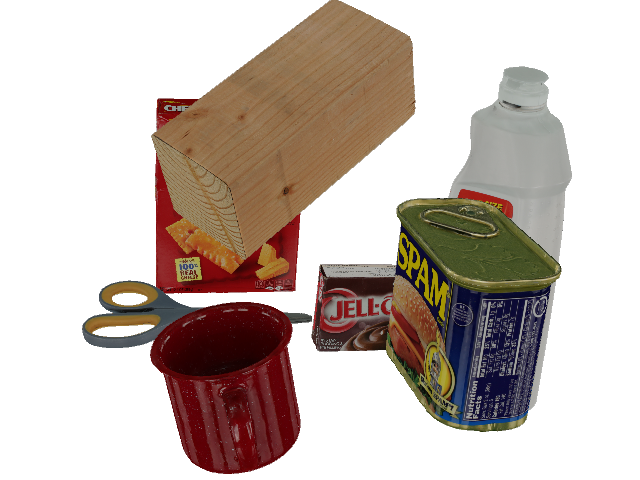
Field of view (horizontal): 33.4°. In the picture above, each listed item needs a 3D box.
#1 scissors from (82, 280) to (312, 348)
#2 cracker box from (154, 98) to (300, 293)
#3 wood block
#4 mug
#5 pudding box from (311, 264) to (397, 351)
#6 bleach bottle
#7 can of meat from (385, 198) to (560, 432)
[{"bbox_3d":[-0.117,0.060,0.975,0.201,0.016,0.096,-8,35,-14],"label":"scissors"},{"bbox_3d":[-0.104,-0.047,1.205,0.164,0.214,0.072,0,23,-9],"label":"cracker box"},{"bbox_3d":[-0.023,-0.094,0.866,0.090,0.091,0.205,34,62,30],"label":"wood block"},{"bbox_3d":[-0.055,0.103,0.694,0.093,0.081,0.117,-14,27,-9],"label":"mug"},{"bbox_3d":[0.051,0.072,1.145,0.113,0.090,0.039,-1,27,-13],"label":"pudding box"},{"bbox_3d":[0.119,0.001,0.737,0.068,0.251,0.103,-16,34,-29],"label":"bleach bottle"},{"bbox_3d":[0.072,0.036,0.538,0.057,0.084,0.102,-2,24,-16],"label":"can of meat"}]
